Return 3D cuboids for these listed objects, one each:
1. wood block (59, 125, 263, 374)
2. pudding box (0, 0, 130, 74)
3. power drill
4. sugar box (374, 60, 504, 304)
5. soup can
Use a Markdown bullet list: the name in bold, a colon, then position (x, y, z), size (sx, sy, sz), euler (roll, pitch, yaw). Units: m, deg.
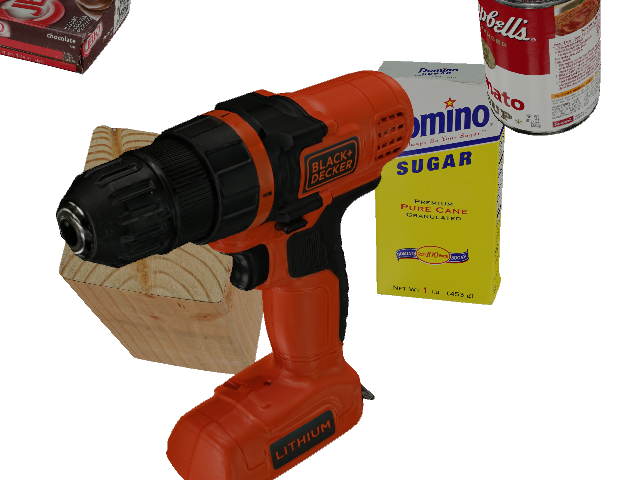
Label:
- **wood block**: position (-0.086, 0.016, 0.663), size (0.090, 0.091, 0.206), euler (9, -17, 4)
- **pudding box**: position (-0.204, -0.176, 0.817), size (0.090, 0.039, 0.113), euler (14, 36, 3)
- **power drill**: position (-0.033, 0.026, 0.486), size (0.184, 0.188, 0.057), euler (-24, 41, -38)
- **sugar box**: position (0.088, -0.041, 0.789), size (0.093, 0.176, 0.048), euler (4, 29, 15)
- **soup can**: position (0.125, -0.118, 0.608), size (0.068, 0.068, 0.102), euler (0, -37, 14)
